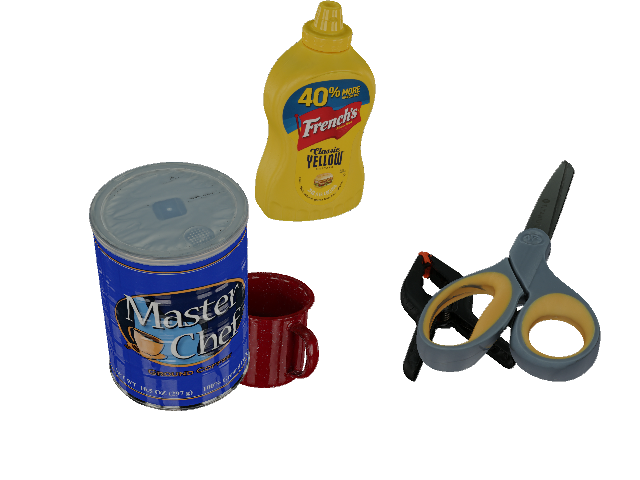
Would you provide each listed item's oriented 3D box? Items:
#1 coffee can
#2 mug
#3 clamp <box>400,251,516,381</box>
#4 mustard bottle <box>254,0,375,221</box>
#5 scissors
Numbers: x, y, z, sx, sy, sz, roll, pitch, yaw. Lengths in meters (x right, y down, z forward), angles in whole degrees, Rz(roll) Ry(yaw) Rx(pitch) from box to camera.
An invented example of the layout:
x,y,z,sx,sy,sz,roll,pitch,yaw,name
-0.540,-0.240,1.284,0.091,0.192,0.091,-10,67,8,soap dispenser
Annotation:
x,y,z,sx,sy,sz,roll,pitch,yaw,name
-0.100,0.032,0.733,0.103,0.140,0.103,1,40,-1,coffee can
-0.046,0.091,1.014,0.117,0.081,0.093,25,32,36,mug
0.142,0.081,1.150,0.120,0.171,0.039,4,-44,-7,clamp
-0.002,-0.110,0.907,0.096,0.192,0.058,-8,36,-21,mustard bottle
0.126,0.013,0.564,0.096,0.016,0.201,21,42,32,scissors
